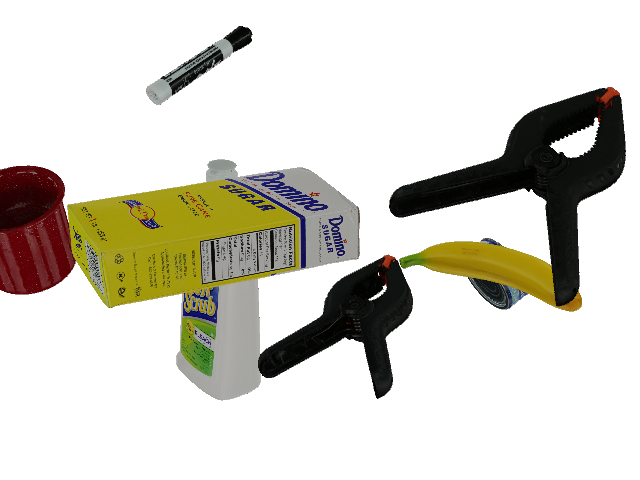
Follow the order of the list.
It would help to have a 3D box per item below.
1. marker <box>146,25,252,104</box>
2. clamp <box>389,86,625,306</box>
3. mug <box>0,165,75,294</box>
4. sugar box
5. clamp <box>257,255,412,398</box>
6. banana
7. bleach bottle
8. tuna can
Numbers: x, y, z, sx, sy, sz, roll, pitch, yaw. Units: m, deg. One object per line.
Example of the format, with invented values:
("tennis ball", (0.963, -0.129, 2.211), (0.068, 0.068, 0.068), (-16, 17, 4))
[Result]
("marker", (-0.108, -0.161, 0.970), (0.121, 0.020, 0.020), (-40, 22, -28))
("clamp", (0.181, -0.045, 0.834), (0.209, 0.036, 0.165), (-38, 56, -22))
("mug", (-0.267, -0.014, 0.953), (0.093, 0.081, 0.117), (-13, 42, -9))
("sugar box", (-0.071, -0.007, 0.716), (0.176, 0.048, 0.093), (-14, 27, -22))
("clamp", (0.038, 0.074, 0.921), (0.120, 0.039, 0.171), (18, 45, 30))
("banana", (0.181, 0.034, 1.083), (0.198, 0.037, 0.069), (12, 39, 34))
("bleach bottle", (-0.105, 0.035, 1.096), (0.067, 0.251, 0.103), (-17, 33, -33))
("tuna can", (0.210, 0.041, 1.286), (0.033, 0.086, 0.086), (-36, 11, -15))
